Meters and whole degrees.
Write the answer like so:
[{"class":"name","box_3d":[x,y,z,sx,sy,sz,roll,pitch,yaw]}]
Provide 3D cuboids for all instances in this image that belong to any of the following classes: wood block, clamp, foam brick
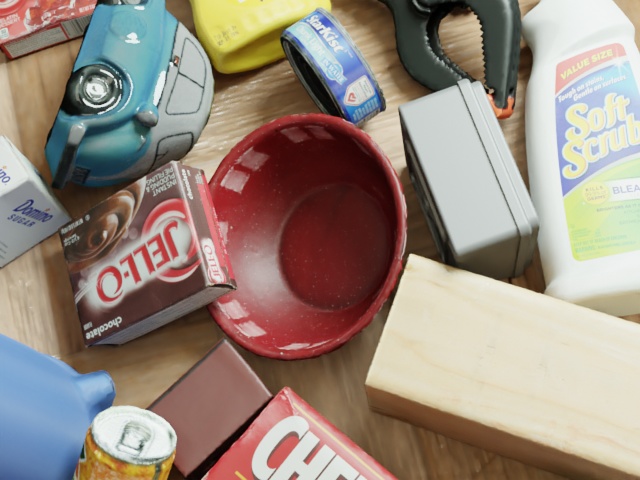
[{"class":"wood block","box_3d":[0.141,0.090,0.663,0.206,0.091,0.090,18,74,11]},{"class":"clamp","box_3d":[0.089,-0.184,0.753,0.165,0.036,0.210,-38,77,29]},{"class":"foam brick","box_3d":[-0.070,0.112,0.696,0.078,0.053,0.051,-43,74,-7]}]

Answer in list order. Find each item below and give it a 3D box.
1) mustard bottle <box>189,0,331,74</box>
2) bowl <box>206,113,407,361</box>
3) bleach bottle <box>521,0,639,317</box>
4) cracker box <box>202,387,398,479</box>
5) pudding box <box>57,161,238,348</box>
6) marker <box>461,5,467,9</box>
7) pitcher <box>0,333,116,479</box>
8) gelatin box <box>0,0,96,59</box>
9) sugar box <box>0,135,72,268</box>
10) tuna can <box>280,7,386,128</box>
[{"class":"mustard bottle","box_3d":[-0.076,-0.220,0.796,0.096,0.058,0.192,-26,72,-12]},{"class":"bowl","box_3d":[-0.005,0.001,0.705,0.162,0.055,0.162,-6,78,30]},{"class":"bleach bottle","box_3d":[0.179,-0.074,0.727,0.102,0.068,0.251,-9,70,2]},{"class":"cracker box","box_3d":[-0.027,0.223,0.647,0.164,0.072,0.213,38,79,15]},{"class":"pudding box","box_3d":[-0.117,0.012,0.716,0.114,0.039,0.090,-28,69,28]},{"class":"marker","box_3d":[0.071,-0.211,0.801,0.121,0.020,0.020,39,80,15]},{"class":"pitcher","box_3d":[-0.228,0.110,0.611,0.145,0.243,0.149,15,74,11]},{"class":"gelatin box","box_3d":[-0.209,-0.187,0.814,0.089,0.030,0.073,-19,72,-1]},{"class":"sugar box","box_3d":[-0.265,0.006,0.726,0.176,0.093,0.048,-36,73,-7]},{"class":"tuna can","box_3d":[0.009,-0.117,0.742,0.033,0.086,0.086,-35,73,-4]}]
